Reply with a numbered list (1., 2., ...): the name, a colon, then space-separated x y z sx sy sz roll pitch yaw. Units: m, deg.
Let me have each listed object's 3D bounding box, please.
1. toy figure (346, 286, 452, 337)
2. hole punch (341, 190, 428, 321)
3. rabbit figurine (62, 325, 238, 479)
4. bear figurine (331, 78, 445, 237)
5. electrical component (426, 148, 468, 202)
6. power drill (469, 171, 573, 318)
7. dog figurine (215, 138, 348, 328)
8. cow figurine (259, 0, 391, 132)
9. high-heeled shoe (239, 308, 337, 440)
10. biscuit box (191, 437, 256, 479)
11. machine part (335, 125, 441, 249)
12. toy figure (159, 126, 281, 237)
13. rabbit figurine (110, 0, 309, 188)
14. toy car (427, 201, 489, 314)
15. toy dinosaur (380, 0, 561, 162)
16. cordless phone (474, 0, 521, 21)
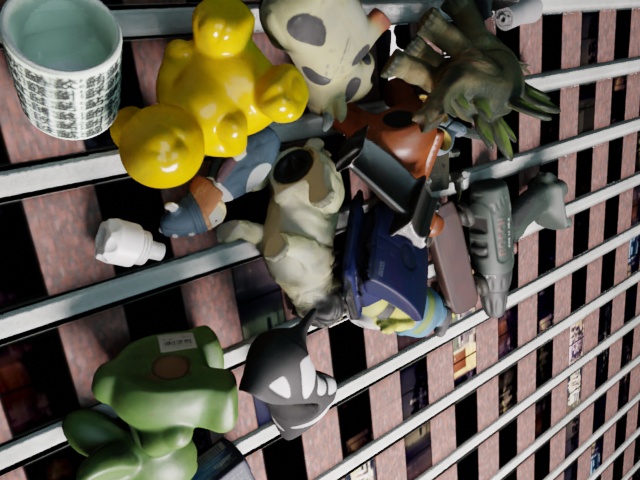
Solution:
1. toy figure: 0.108 0.085 0.741 0.180 0.082 0.089 14 81 -35
2. hole punch: 0.075 0.026 0.615 0.115 0.092 0.142 68 29 -53
3. rabbit figurine: -0.164 0.193 0.537 0.159 0.121 0.170 -8 120 -32
4. bear figurine: 0.095 -0.084 0.683 0.120 0.132 0.195 -25 139 -12
5. electrical component: 0.168 -0.093 0.766 0.102 0.045 0.078 -5 105 -37
6. power drill: 0.327 -0.009 0.896 0.207 0.086 0.231 -27 113 -22
7. dog figurine: -0.005 -0.002 0.632 0.172 0.121 0.190 -52 139 -9
8. cow figurine: 0.005 -0.194 0.549 0.127 0.086 0.194 -48 155 9
9. high-heeled shoe: -0.043 0.183 0.587 0.145 0.086 0.248 -50 153 -51
10. biscuit box: -0.165 0.312 0.594 0.203 0.059 0.062 -31 116 -28
11. machine part: 0.076 -0.057 0.580 0.138 0.039 0.084 43 57 -17
12. toy figure: -0.102 -0.058 0.554 0.154 0.058 0.064 -53 145 -18
13. rabbit figurine: -0.119 -0.110 0.469 0.121 0.162 0.173 52 44 -28
14. toy car: 0.194 0.028 0.802 0.089 0.053 0.201 -26 121 -4
15. toy dinosaur: 0.203 -0.206 0.679 0.198 0.105 0.471 45 39 -4
16. cordless phone: 0.191 -0.394 0.705 0.184 0.089 0.146 21 88 -28
